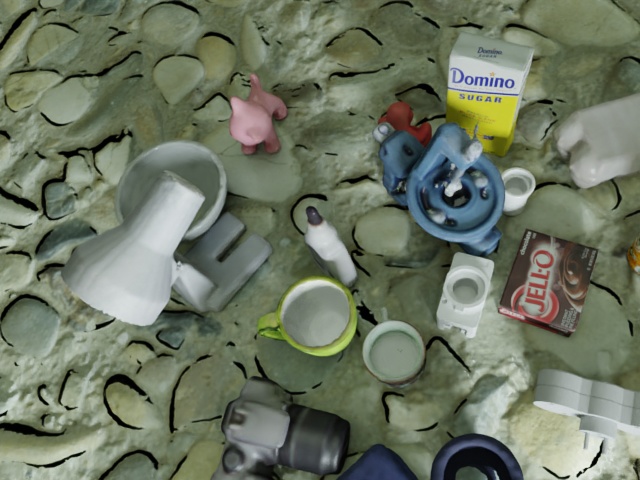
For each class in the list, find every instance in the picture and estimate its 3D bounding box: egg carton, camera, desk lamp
[{"bbox_3d":[0.391,-0.130,0.750,0.150,0.069,0.107,-16,64,4],"label":"egg carton"},{"bbox_3d":[-0.042,0.238,0.653,0.136,0.101,0.143,9,68,15],"label":"camera"},{"bbox_3d":[-0.185,0.018,0.718,0.117,0.214,0.203,35,77,23],"label":"desk lamp"}]

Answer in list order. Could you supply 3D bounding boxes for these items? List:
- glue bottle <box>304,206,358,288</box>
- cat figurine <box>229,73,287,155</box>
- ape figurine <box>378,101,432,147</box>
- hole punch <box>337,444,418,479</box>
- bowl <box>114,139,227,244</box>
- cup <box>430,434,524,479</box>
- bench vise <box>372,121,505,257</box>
[{"bbox_3d":[0.007,0.003,0.709,0.037,0.173,0.078,-38,64,-7],"label":"glue bottle"},{"bbox_3d":[-0.098,-0.184,0.845,0.067,0.118,0.128,0,66,11],"label":"cat figurine"},{"bbox_3d":[0.114,-0.158,0.805,0.077,0.092,0.076,32,76,22],"label":"ape figurine"},{"bbox_3d":[0.067,0.289,0.613,0.101,0.091,0.108,-39,65,-7],"label":"hole punch"},{"bbox_3d":[-0.206,-0.059,0.834,0.167,0.075,0.167,-4,65,9],"label":"bowl"},{"bbox_3d":[0.175,0.263,0.602,0.117,0.095,0.092,30,75,22],"label":"cup"},{"bbox_3d":[0.131,-0.081,0.696,0.207,0.220,0.121,28,74,21],"label":"bench vise"}]
